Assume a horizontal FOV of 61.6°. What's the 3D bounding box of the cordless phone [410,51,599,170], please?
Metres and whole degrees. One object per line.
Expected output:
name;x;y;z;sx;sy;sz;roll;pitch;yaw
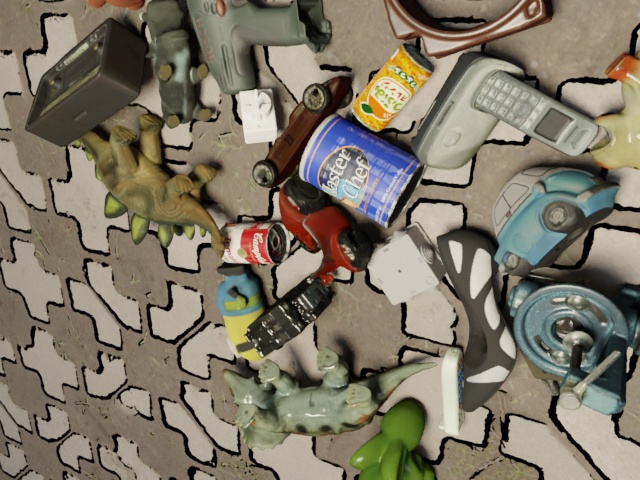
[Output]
cordless phone;0.219;-0.129;0.647;0.184;0.089;0.146;28;121;-2

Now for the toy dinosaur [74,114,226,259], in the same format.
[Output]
toy dinosaur;-0.319;-0.109;0.926;0.472;0.105;0.198;41;128;21

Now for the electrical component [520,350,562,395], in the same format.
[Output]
electrical component;0.321;0.159;0.723;0.102;0.045;0.078;58;152;0

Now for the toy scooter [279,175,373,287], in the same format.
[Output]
toy scooter;-0.002;-0.002;0.807;0.184;0.075;0.135;47;145;23

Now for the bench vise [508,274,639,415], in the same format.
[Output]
bench vise;0.312;0.120;0.592;0.224;0.240;0.128;27;121;19

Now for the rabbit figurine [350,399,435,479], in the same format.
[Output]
rabbit figurine;0.111;0.339;0.859;0.121;0.159;0.170;17;102;33

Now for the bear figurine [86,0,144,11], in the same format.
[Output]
bear figurine;-0.276;-0.433;0.768;0.196;0.120;0.132;-33;88;39

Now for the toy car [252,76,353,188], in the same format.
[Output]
toy car;-0.028;-0.153;0.757;0.053;0.089;0.202;45;123;11

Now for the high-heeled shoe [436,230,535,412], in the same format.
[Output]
high-heeled shoe;0.194;0.113;0.734;0.145;0.086;0.248;18;100;-1

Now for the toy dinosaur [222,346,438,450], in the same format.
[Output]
toy dinosaur;0.004;0.271;0.894;0.405;0.131;0.192;-7;147;18

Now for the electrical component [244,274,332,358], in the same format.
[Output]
electrical component;-0.044;0.115;0.858;0.058;0.115;0.134;49;124;-2

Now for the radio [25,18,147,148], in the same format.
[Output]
radio;-0.385;-0.255;0.884;0.230;0.073;0.131;-17;60;32

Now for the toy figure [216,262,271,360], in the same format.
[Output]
toy figure;-0.129;0.124;0.930;0.089;0.082;0.180;2;108;30

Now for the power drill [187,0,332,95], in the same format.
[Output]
power drill;-0.094;-0.321;0.733;0.208;0.086;0.231;0;111;24

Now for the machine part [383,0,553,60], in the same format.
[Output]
machine part;0.164;-0.318;0.591;0.202;0.087;0.200;-9;105;32

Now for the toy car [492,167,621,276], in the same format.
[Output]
toy car;0.267;-0.034;0.649;0.103;0.109;0.161;58;139;25

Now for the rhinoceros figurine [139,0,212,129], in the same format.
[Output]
rhinoceros figurine;-0.219;-0.264;0.817;0.112;0.073;0.190;-129;30;-47

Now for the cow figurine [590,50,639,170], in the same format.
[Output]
cow figurine;0.363;-0.152;0.553;0.127;0.085;0.195;43;119;8
